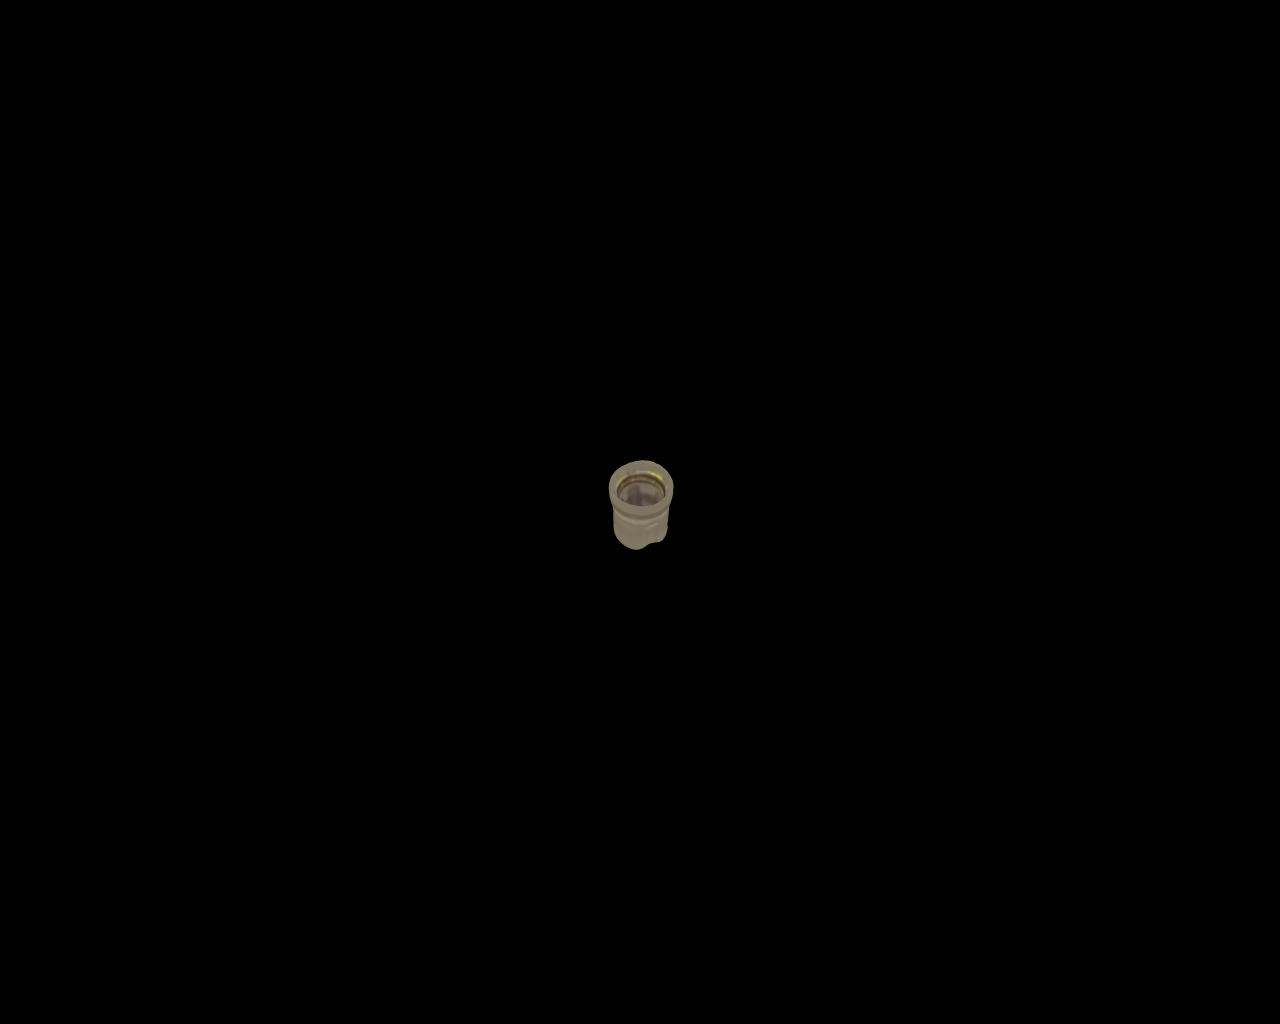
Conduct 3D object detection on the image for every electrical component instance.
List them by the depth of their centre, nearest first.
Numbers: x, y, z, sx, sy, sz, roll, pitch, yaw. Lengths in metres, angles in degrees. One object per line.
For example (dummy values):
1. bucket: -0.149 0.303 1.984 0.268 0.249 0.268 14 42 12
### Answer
1. electrical component: 0.001 -0.003 0.650 0.040 0.040 0.046 0 -41 0
